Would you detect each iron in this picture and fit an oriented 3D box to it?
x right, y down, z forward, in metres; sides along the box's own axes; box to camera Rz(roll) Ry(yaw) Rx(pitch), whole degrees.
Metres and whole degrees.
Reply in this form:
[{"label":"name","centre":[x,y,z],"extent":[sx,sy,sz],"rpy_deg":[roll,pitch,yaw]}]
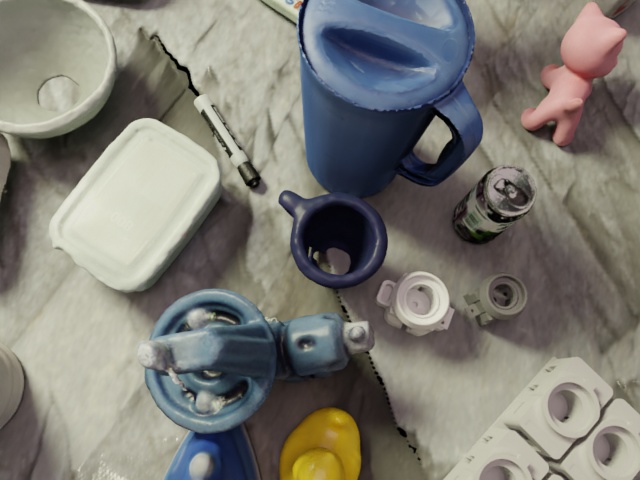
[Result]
[{"label":"iron","centre":[-0.103,0.260,0.474],"extent":[0.118,0.141,0.258],"rpy_deg":[3,75,-2]}]

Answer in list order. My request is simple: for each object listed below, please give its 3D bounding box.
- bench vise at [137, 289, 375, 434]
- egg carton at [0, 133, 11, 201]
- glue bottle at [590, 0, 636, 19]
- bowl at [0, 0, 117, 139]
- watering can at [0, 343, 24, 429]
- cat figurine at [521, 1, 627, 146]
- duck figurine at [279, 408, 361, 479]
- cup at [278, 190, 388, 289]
[{"label":"bench vise","centre":[-0.061,0.083,0.482],"extent":[0.207,0.220,0.121],"rpy_deg":[-26,78,-9]},{"label":"egg carton","centre":[-0.374,-0.044,0.575],"extent":[0.107,0.069,0.150],"rpy_deg":[4,75,-2]},{"label":"glue bottle","centre":[0.367,-0.317,0.634],"extent":[0.078,0.173,0.037],"rpy_deg":[-40,80,-12]},{"label":"bowl","centre":[-0.293,-0.175,0.611],"extent":[0.167,0.075,0.167],"rpy_deg":[1,75,-3]},{"label":"watering can","centre":[-0.331,0.128,0.468],"extent":[0.101,0.194,0.173],"rpy_deg":[-41,81,-12]},{"label":"cat figurine","centre":[0.285,-0.185,0.623],"extent":[0.067,0.118,0.128],"rpy_deg":[23,75,3]},{"label":"duck figurine","centre":[0.002,0.206,0.522],"extent":[0.077,0.086,0.105],"rpy_deg":[23,75,3]},{"label":"cup","centre":[0.005,0.002,0.571],"extent":[0.117,0.095,0.092],"rpy_deg":[38,77,7]}]
